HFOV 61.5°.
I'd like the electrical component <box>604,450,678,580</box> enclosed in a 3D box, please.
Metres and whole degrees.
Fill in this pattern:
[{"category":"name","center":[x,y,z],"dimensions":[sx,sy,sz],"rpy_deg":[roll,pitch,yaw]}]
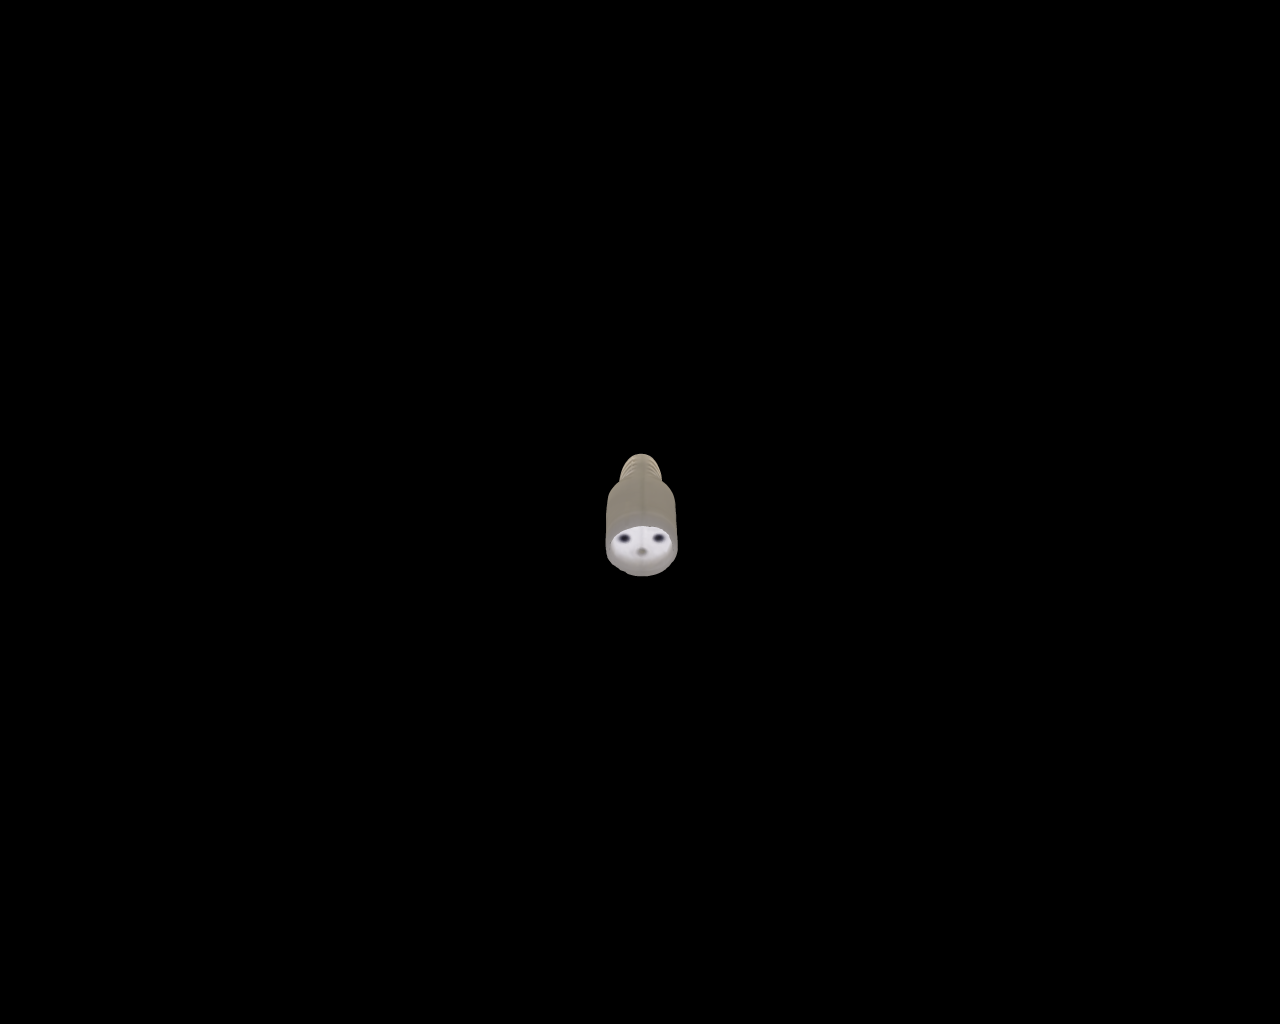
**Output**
[{"category":"electrical component","center":[0.001,-0.003,0.650],"dimensions":[0.043,0.043,0.081],"rpy_deg":[0,40,0]}]
